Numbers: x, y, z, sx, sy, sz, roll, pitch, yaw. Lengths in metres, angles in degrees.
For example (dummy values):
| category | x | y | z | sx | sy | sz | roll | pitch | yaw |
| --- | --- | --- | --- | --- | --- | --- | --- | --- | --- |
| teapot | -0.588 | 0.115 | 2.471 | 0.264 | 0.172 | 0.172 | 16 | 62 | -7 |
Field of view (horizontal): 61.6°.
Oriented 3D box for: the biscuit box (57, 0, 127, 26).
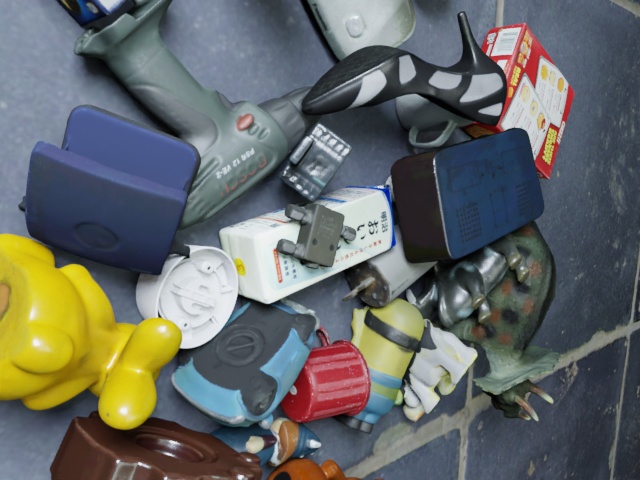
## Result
| category | x | y | z | sx | sy | sz | roll | pitch | yaw |
| --- | --- | --- | --- | --- | --- | --- | --- | --- | --- |
| biscuit box | -0.218 | -0.257 | 0.383 | 0.059 | 0.063 | 0.202 | -54 | 128 | -19 |

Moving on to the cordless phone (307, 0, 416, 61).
| category | x | y | z | sx | sy | sz | roll | pitch | yaw |
| --- | --- | --- | --- | --- | --- | --- | --- | --- | --- |
| cordless phone | 0.076 | -0.271 | 0.563 | 0.089 | 0.184 | 0.146 | -51 | 127 | -28 |

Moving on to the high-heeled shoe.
| category | x | y | z | sx | sy | sz | roll | pitch | yaw |
| --- | --- | --- | --- | --- | --- | --- | --- | --- | --- |
| high-heeled shoe | 0.103 | -0.149 | 0.599 | 0.249 | 0.086 | 0.145 | -30 | 120 | -12 |

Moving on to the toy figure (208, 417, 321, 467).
| category | x | y | z | sx | sy | sz | roll | pitch | yaw |
| --- | --- | --- | --- | --- | --- | --- | --- | --- | --- |
| toy figure | -0.064 | 0.233 | 0.613 | 0.154 | 0.064 | 0.057 | 4 | 87 | -41 |

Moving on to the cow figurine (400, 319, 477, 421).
| category | x | y | z | sx | sy | sz | roll | pitch | yaw |
| --- | --- | --- | --- | --- | --- | --- | --- | --- | --- |
| cow figurine | 0.144 | 0.190 | 0.769 | 0.068 | 0.098 | 0.167 | -31 | 155 | -44 |

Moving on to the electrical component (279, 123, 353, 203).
| category | x | y | z | sx | sy | sz | roll | pitch | yaw |
| --- | --- | --- | --- | --- | --- | --- | --- | --- | --- |
| electrical component | -0.005 | -0.082 | 0.561 | 0.048 | 0.119 | 0.075 | 35 | 90 | -6 |

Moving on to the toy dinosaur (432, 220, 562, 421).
| category | x | y | z | sx | sy | sz | roll | pitch | yaw |
| --- | --- | --- | --- | --- | --- | --- | --- | --- | --- |
| toy dinosaur | 0.292 | 0.077 | 0.818 | 0.131 | 0.192 | 0.404 | 11 | 92 | -45 |

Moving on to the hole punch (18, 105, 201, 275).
| category | x | y | z | sx | sy | sz | roll | pitch | yaw |
| --- | --- | --- | --- | --- | --- | --- | --- | --- | --- |
| hole punch | -0.161 | -0.027 | 0.413 | 0.142 | 0.092 | 0.115 | 18 | 115 | -17 |

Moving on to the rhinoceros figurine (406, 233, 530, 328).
| category | x | y | z | sx | sy | sz | roll | pitch | yaw |
| --- | --- | --- | --- | --- | --- | --- | --- | --- | --- |
| rhinoceros figurine | 0.203 | 0.059 | 0.765 | 0.190 | 0.112 | 0.073 | -43 | 143 | 9 |

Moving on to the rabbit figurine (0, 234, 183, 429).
| category | x | y | z | sx | sy | sz | roll | pitch | yaw |
| --- | --- | --- | --- | --- | --- | --- | --- | --- | --- |
| rabbit figurine | -0.186 | 0.083 | 0.435 | 0.173 | 0.163 | 0.122 | 52 | 50 | -54 |

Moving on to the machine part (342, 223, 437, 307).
| category | x | y | z | sx | sy | sz | roll | pitch | yaw |
| --- | --- | --- | --- | --- | --- | --- | --- | --- | --- |
| machine part | 0.116 | 0.016 | 0.725 | 0.243 | 0.079 | 0.079 | -35 | 120 | -32 |

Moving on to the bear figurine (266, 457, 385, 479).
| category | x | y | z | sx | sy | sz | roll | pitch | yaw |
| --- | --- | --- | --- | --- | --- | --- | --- | --- | --- |
| bear figurine | 0.017 | 0.351 | 0.671 | 0.120 | 0.132 | 0.195 | -43 | 125 | 7 |

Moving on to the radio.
| category | x | y | z | sx | sy | sz | roll | pitch | yaw |
| --- | --- | --- | --- | --- | --- | --- | --- | --- | --- |
| radio | 0.195 | -0.063 | 0.693 | 0.229 | 0.073 | 0.131 | -21 | 100 | -39 |

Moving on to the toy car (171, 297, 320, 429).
| category | x | y | z | sx | sy | sz | roll | pitch | yaw |
| --- | --- | --- | --- | --- | --- | --- | --- | --- | --- |
| toy car | -0.072 | 0.134 | 0.573 | 0.162 | 0.109 | 0.102 | -46 | 149 | -39 |

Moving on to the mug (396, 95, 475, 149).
| category | x | y | z | sx | sy | sz | roll | pitch | yaw |
| --- | --- | --- | --- | --- | --- | --- | --- | --- | --- |
| mug | 0.161 | -0.174 | 0.708 | 0.080 | 0.107 | 0.109 | 30 | 76 | -40 |

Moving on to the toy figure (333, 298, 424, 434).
| category | x | y | z | sx | sy | sz | roll | pitch | yaw |
| --- | --- | --- | --- | --- | --- | --- | --- | --- | --- |
| toy figure | 0.080 | 0.164 | 0.712 | 0.082 | 0.089 | 0.180 | 33 | 73 | -49 |

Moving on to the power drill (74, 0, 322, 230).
| category | x | y | z | sx | sy | sz | roll | pitch | yaw |
| --- | --- | --- | --- | --- | --- | --- | --- | --- | --- |
| power drill | -0.105 | -0.139 | 0.505 | 0.232 | 0.086 | 0.207 | -51 | 134 | -23 |

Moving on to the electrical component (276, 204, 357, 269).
| category | x | y | z | sx | sy | sz | roll | pitch | yaw |
| --- | --- | --- | --- | --- | --- | --- | --- | --- | --- |
| electrical component | -0.001 | -0.002 | 0.549 | 0.094 | 0.021 | 0.063 | 18 | 81 | -40 |

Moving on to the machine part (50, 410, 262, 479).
| category | x | y | z | sx | sy | sz | roll | pitch | yaw |
| --- | --- | --- | --- | --- | --- | --- | --- | --- | --- |
| machine part | -0.139 | 0.201 | 0.471 | 0.179 | 0.180 | 0.056 | 26 | 77 | -42 |
